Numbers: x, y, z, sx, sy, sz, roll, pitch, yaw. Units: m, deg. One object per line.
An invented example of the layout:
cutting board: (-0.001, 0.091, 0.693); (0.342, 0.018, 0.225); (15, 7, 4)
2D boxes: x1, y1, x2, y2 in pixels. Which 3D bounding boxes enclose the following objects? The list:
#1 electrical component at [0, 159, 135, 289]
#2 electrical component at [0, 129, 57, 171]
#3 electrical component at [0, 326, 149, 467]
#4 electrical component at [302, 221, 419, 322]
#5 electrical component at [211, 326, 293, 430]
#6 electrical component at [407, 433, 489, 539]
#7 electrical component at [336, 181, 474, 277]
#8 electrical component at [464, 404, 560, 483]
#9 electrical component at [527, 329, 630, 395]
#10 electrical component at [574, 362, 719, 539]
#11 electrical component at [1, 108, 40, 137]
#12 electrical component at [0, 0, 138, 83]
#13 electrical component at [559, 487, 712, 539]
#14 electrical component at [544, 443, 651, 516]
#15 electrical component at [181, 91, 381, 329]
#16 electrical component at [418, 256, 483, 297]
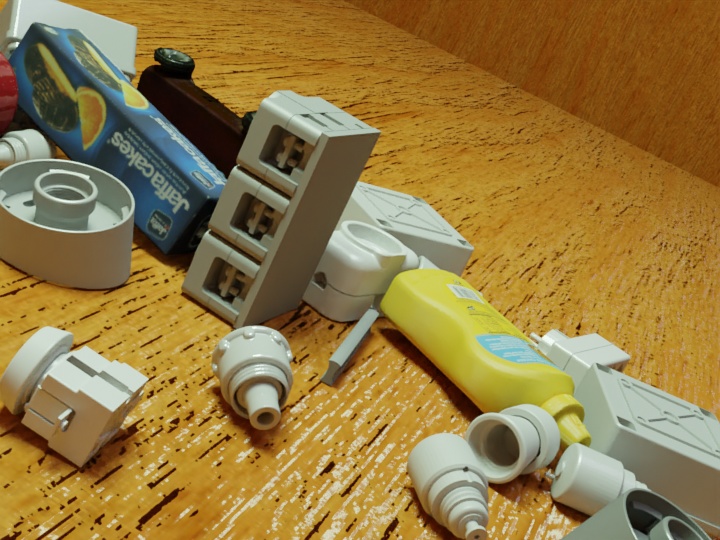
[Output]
electrical component: (-0.197, -0.029, 0.712); (0.099, 0.064, 0.099); (13, 31, -8)
electrical component: (-0.256, -0.085, 0.797); (0.035, 0.035, 0.061); (31, 22, 18)
electrical component: (-0.144, 0.060, 0.533); (0.055, 0.048, 0.066); (33, 19, 2)
electrical component: (0.000, 0.000, 0.851); (0.054, 0.059, 0.095); (36, 22, 29)
electrical component: (-0.060, 0.066, 0.625); (0.048, 0.048, 0.062); (16, 27, -25)
electrical component: (0.054, 0.126, 0.611); (0.040, 0.040, 0.078); (17, 20, -22)
electrical component: (0.028, -0.030, 0.972); (0.109, 0.056, 0.108); (12, 23, -33)
electrical component: (0.100, 0.112, 0.700); (0.045, 0.045, 0.055); (36, 21, 29)
electrical component: (0.165, 0.074, 0.879); (0.076, 0.047, 0.083); (36, 22, 29)
electrical component: (0.211, 0.128, 0.777); (0.109, 0.056, 0.108); (23, 19, -5)
electrical component: (-0.282, -0.125, 0.849); (0.077, 0.047, 0.065); (23, 19, -7)
electrical component: (-0.260, -0.177, 0.918); (0.109, 0.109, 0.056); (13, 67, -32)
electrical component: (0.169, 0.177, 0.622); (0.099, 0.064, 0.099); (32, 24, -16)
electrical component: (0.162, 0.143, 0.701); (0.078, 0.040, 0.040); (24, 19, -4)
electrical component: (-0.058, -0.044, 0.752); (0.062, 0.150, 0.089); (32, 20, 16)
electrical component: (0.070, 0.022, 0.911); (0.065, 0.044, 0.044); (27, 18, -8)
